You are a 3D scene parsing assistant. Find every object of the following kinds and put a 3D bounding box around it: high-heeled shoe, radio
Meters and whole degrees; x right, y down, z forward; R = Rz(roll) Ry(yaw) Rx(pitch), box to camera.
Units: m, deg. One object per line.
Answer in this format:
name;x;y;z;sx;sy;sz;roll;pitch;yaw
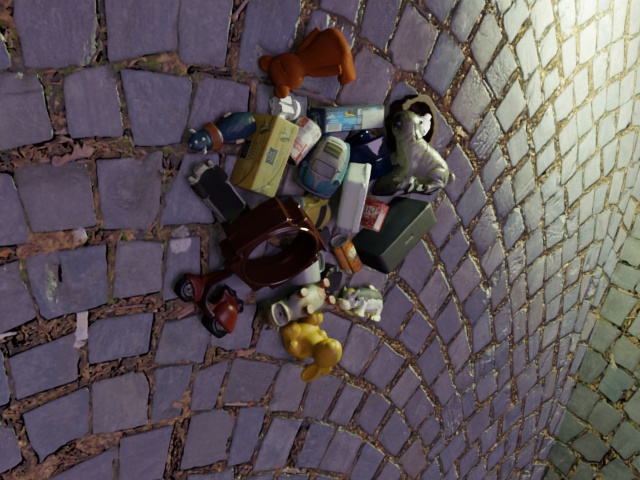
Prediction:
high-heeled shoe;0.249;-0.149;1.542;0.249;0.086;0.145;-22;150;-14
radio;0.200;-0.019;1.477;0.229;0.131;0.073;-43;127;-22

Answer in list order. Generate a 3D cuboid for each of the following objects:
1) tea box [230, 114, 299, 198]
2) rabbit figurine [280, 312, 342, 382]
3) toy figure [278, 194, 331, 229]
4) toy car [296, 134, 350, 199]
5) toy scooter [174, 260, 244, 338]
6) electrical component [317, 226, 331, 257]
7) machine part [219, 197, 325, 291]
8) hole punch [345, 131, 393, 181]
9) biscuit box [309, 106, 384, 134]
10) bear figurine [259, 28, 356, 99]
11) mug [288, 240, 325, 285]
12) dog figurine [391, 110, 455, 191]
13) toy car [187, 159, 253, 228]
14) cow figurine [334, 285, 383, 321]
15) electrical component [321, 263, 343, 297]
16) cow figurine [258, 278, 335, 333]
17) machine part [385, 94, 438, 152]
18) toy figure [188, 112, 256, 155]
tea box;-0.124;-0.185;1.176;0.068;0.098;0.169;18;90;-43
rabbit figurine;-0.016;0.277;1.361;0.122;0.173;0.162;-7;103;-43
toy figure;-0.054;-0.065;1.286;0.180;0.082;0.089;-10;122;-43
toy car;0.020;-0.185;1.267;0.109;0.103;0.161;29;71;-5
toy scooter;-0.228;0.123;1.202;0.135;0.075;0.183;-45;123;-22
electrical component;-0.003;-0.004;1.384;0.063;0.021;0.093;-28;120;-30
machine part;-0.103;0.014;1.196;0.201;0.087;0.200;-31;145;2
hole punch;0.117;-0.209;1.381;0.116;0.092;0.142;-36;128;-22
biscuit box;0.067;-0.299;1.324;0.202;0.063;0.059;-13;112;-37
bear figurine;-0.027;-0.383;1.200;0.196;0.120;0.132;-32;170;0
mug;-0.034;0.050;1.338;0.109;0.081;0.107;-13;102;-32
dog figurine;0.266;-0.232;1.380;0.172;0.121;0.190;0;111;-8
toy car;-0.209;-0.086;1.164;0.073;0.056;0.201;-44;126;-13
cow figurine;0.112;0.167;1.504;0.167;0.068;0.098;23;82;-45
electrical component;0.028;0.114;1.431;0.078;0.045;0.102;12;96;-40
cow figurine;-0.066;0.162;1.328;0.195;0.127;0.085;-20;85;-52
machine part;0.252;-0.313;1.481;0.179;0.056;0.179;-12;110;-38
toy figure;-0.207;-0.220;1.122;0.154;0.064;0.057;-29;158;-25
